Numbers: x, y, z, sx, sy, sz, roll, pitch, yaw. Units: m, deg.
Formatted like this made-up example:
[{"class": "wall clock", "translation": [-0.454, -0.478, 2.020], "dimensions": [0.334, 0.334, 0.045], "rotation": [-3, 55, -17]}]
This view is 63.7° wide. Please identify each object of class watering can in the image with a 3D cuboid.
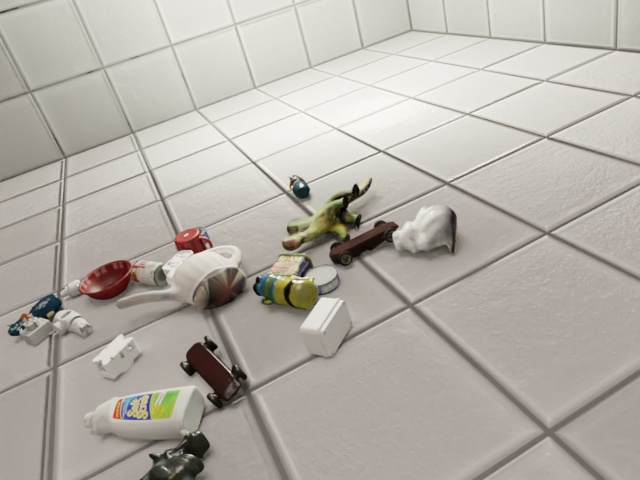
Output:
[{"class": "watering can", "translation": [-0.342, 0.120, 1.359], "dimensions": [0.352, 0.102, 0.226], "rotation": [-32, 35, -28]}]

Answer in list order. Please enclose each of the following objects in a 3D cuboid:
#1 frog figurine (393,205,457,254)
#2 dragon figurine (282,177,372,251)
[{"class": "frog figurine", "translation": [0.266, -0.029, 1.310], "dimensions": [0.159, 0.120, 0.141], "rotation": [3, 52, 10]}, {"class": "dragon figurine", "translation": [0.005, -0.078, 1.541], "dimensions": [0.241, 0.120, 0.418], "rotation": [-10, 22, 27]}]
